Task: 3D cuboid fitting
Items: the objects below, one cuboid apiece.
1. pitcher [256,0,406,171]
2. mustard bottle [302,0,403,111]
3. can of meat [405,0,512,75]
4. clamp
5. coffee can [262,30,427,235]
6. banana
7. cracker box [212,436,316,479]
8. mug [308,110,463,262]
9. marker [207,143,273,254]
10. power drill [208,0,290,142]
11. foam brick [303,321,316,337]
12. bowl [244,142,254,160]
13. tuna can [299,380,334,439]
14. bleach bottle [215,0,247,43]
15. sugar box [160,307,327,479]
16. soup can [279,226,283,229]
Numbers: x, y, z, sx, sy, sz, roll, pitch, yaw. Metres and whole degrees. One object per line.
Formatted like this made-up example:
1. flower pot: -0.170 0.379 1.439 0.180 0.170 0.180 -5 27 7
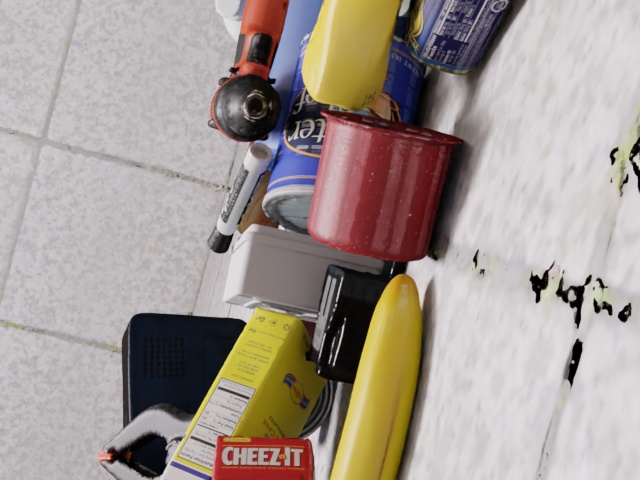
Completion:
1. pitcher: 0.017 -0.175 0.974 0.145 0.149 0.243 -8 70 64
2. mustard bottle: 0.036 -0.185 0.681 0.096 0.058 0.192 -75 1 -55
3. can of meat: 0.093 -0.169 0.679 0.084 0.057 0.102 114 168 -57
4. clamp: -0.115 0.185 0.966 0.036 0.210 0.164 15 -102 -55
5. coffee can: 0.020 -0.078 0.819 0.103 0.102 0.140 130 154 -69
6. banana: 0.029 0.118 0.651 0.070 0.037 0.198 -160 85 -79
7. cracker box: -0.035 0.248 0.638 0.213 0.072 0.164 -91 3 -61
8. mug: 0.040 -0.036 0.701 0.117 0.093 0.081 -41 -36 -77
9. marker: -0.064 -0.029 0.834 0.121 0.020 0.020 120 163 -46
10. power drill: -0.043 -0.168 0.836 0.184 0.057 0.188 -152 78 -78
11. foam brick: -0.022 0.090 0.958 0.078 0.053 0.051 120 162 -60
12. bowl: -0.017 -0.107 1.149 0.162 0.055 0.162 -43 30 32
13. tuna can: -0.034 0.124 0.874 0.034 0.086 0.086 130 153 -75
14. bleach bottle: -0.026 -0.235 1.078 0.250 0.068 0.102 -11 -66 -63
15. sugar box: -0.056 0.146 0.780 0.176 0.048 0.093 -64 -29 -26
16. soup can: -0.006 0.001 0.962 0.068 0.068 0.102 144 140 -76
